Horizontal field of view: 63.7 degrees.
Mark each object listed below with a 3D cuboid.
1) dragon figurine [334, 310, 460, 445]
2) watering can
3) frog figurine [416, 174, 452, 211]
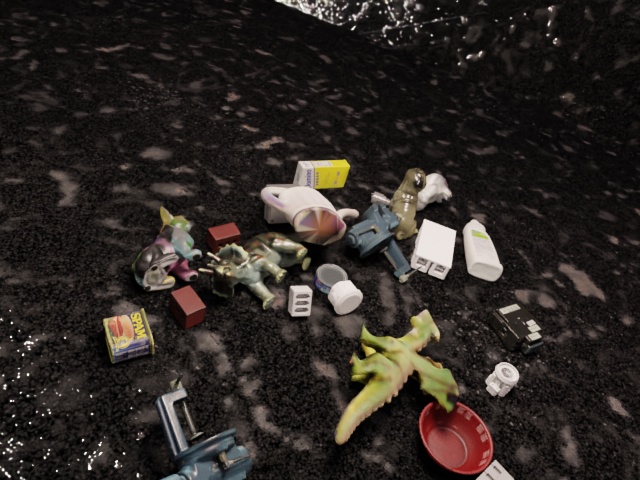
[{"bbox_3d":[0.184,0.298,1.118,0.243,0.119,0.420,13,38,8],"label":"dragon figurine"},{"bbox_3d":[0.004,-0.072,1.422,0.346,0.102,0.228,13,23,-30],"label":"watering can"},{"bbox_3d":[0.356,-0.164,1.767,0.160,0.122,0.138,-6,10,-14],"label":"frog figurine"}]
